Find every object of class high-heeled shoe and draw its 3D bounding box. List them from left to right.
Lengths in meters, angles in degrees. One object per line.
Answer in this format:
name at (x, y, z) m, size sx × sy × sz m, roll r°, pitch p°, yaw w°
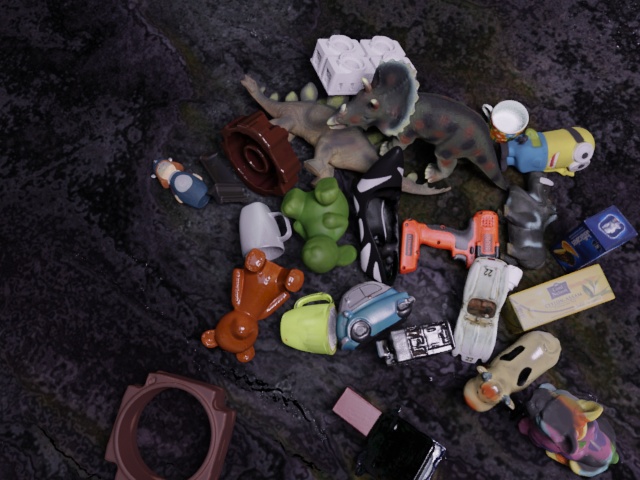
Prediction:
high-heeled shoe at (0.125, -0.035, 0.982) m, size 0.086 × 0.248 × 0.145 m, roll -10°, pitch 47°, yaw -30°

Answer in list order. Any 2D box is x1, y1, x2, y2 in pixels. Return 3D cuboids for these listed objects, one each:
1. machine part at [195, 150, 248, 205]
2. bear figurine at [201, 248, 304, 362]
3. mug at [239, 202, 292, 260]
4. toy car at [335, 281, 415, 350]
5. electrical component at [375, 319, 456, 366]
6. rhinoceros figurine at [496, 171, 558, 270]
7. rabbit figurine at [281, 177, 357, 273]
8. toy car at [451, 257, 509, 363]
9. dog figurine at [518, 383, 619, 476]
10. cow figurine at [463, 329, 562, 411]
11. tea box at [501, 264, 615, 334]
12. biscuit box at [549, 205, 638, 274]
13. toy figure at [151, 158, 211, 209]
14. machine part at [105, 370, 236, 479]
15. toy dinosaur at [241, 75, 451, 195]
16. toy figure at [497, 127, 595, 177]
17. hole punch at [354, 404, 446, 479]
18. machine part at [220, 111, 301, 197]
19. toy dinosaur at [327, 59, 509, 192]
machine part at (-0.208, -0.127, 1.105) m, size 0.084 × 0.039 × 0.139 m, roll -10°, pitch 58°, yaw -40°
bear figurine at (-0.130, 0.126, 0.997) m, size 0.120 × 0.132 × 0.196 m, roll 31°, pitch 74°, yaw -11°
mug at (-0.111, -0.023, 1.054) m, size 0.110 × 0.080 × 0.107 m, roll -27°, pitch 67°, yaw 25°
toy car at (0.089, 0.129, 0.986) m, size 0.162 × 0.109 × 0.103 m, roll -31°, pitch 73°, yaw -5°
electrical component at (0.167, 0.186, 0.960) m, size 0.134 × 0.114 × 0.058 m, roll -13°, pitch 72°, yaw 0°
rhinoceros figurine at (0.396, -0.039, 1.020) m, size 0.112 × 0.073 × 0.190 m, roll 6°, pitch 76°, yaw 8°
rabbit figurine at (-0.002, -0.003, 1.006) m, size 0.121 × 0.158 × 0.170 m, roll -11°, pitch 49°, yaw 19°
toy car at (0.286, 0.129, 0.963) m, size 0.074 × 0.056 × 0.201 m, roll 11°, pitch 105°, yaw 9°
dog figurine at (0.407, 0.305, 0.854) m, size 0.192 × 0.219 × 0.108 m, roll 37°, pitch 85°, yaw 14°
cow figurine at (0.332, 0.228, 0.928) m, size 0.195 × 0.127 × 0.085 m, roll -34°, pitch 72°, yaw -7°
tea box at (0.419, 0.109, 0.966) m, size 0.170 × 0.098 × 0.068 m, roll -20°, pitch 75°, yaw -2°
biscuit box at (0.468, 0.004, 0.934) m, size 0.059 × 0.202 × 0.063 m, roll -29°, pitch 74°, yaw -1°
toy figure at (-0.294, -0.126, 1.117) m, size 0.155 × 0.057 × 0.064 m, roll 37°, pitch 54°, yaw 15°
machine part at (-0.268, 0.351, 0.973) m, size 0.202 × 0.087 × 0.201 m, roll 13°, pitch 77°, yaw 10°
toy dinosaur at (0.037, -0.199, 1.082) m, size 0.471 × 0.105 × 0.198 m, roll 39°, pitch 78°, yaw 5°
toy figure at (0.441, -0.177, 1.049) m, size 0.180 × 0.082 × 0.089 m, roll -2°, pitch 72°, yaw 8°
hole punch at (0.145, 0.376, 0.937) m, size 0.116 × 0.092 × 0.142 m, roll 25°, pitch 80°, yaw 41°
machine part at (-0.115, -0.165, 1.049) m, size 0.179 × 0.179 × 0.056 m, roll 39°, pitch 60°, yaw 13°
toy dinosaur at (0.218, -0.200, 0.974) m, size 0.405 × 0.192 × 0.131 m, roll 17°, pitch 73°, yaw -7°
